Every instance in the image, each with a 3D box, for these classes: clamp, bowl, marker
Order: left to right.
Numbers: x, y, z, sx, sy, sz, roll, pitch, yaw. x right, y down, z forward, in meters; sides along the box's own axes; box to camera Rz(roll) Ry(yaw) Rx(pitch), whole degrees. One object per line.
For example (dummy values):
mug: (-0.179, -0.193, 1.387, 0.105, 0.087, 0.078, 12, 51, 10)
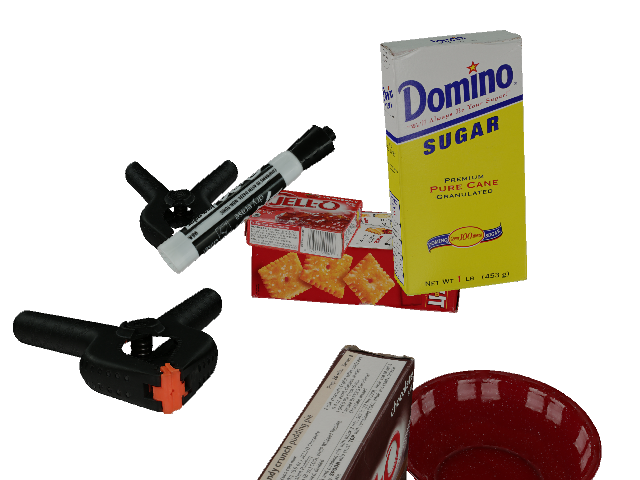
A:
clamp: (-0.121, 0.074, 0.773, 0.164, 0.036, 0.210, -9, 14, -25)
clamp: (-0.136, -0.037, 1.107, 0.120, 0.039, 0.171, -11, 39, -8)
marker: (-0.039, -0.026, 0.599, 0.121, 0.020, 0.020, -40, 12, -15)
bowl: (0.135, 0.172, 0.840, 0.162, 0.055, 0.162, 0, 32, 0)

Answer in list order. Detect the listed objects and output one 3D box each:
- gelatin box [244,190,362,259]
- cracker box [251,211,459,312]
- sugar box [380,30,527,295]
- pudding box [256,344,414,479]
gelatin box: (-0.014, -0.017, 0.943, 0.089, 0.030, 0.073, 9, 26, 13)
cracker box: (0.046, 0.018, 1.149, 0.214, 0.072, 0.164, 5, 15, 9)
sugar box: (0.095, -0.054, 0.753, 0.093, 0.176, 0.048, -8, 20, -7)
pudding box: (0.007, 0.112, 0.463, 0.039, 0.090, 0.113, 11, 30, 16)
